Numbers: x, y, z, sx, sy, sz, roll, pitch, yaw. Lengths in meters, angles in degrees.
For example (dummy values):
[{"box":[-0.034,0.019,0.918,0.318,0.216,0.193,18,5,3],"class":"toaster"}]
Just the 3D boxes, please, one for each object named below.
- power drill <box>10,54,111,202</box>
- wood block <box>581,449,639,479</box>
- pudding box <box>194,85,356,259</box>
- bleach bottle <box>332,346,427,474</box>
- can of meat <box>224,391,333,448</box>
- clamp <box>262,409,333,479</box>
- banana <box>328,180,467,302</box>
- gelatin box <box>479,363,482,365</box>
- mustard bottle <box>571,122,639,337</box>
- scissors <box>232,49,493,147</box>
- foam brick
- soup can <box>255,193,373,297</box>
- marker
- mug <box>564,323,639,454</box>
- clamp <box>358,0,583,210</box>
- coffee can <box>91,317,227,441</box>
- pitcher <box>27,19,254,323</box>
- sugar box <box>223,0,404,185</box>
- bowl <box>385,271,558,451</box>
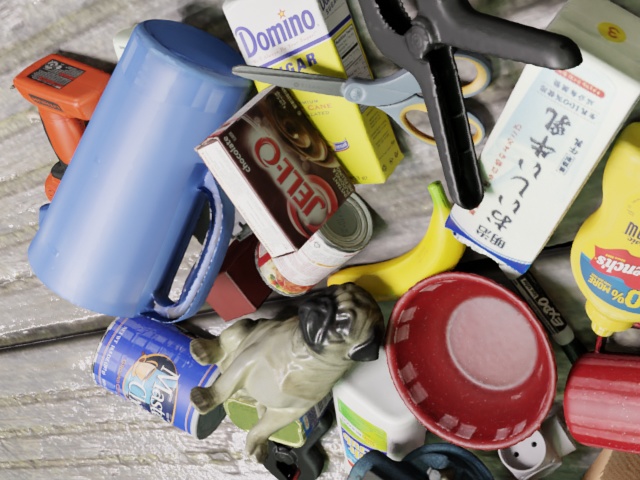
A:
[{"box":[-0.218,-0.079,1.046,0.185,0.057,0.187,22,139,30],"class":"power drill"},{"box":[0.273,0.270,0.994,0.090,0.090,0.206,29,139,12],"class":"wood block"},{"box":[-0.034,-0.055,0.851,0.039,0.089,0.113,-22,110,48],"class":"pudding box"},{"box":[0.066,0.212,1.101,0.103,0.068,0.251,34,150,29],"class":"bleach bottle"},{"box":[-0.040,0.166,1.135,0.102,0.083,0.057,10,132,30],"class":"can of meat"},{"box":[-0.028,0.235,1.224,0.120,0.039,0.171,9,140,28],"class":"clamp"},{"box":[0.077,0.016,0.952,0.069,0.037,0.198,51,139,5],"class":"banana"},{"box":[0.146,0.139,1.016,0.073,0.030,0.089,-7,122,42],"class":"gelatin box"},{"box":[0.241,0.007,0.802,0.096,0.058,0.192,25,138,14],"class":"mustard bottle"},{"box":[0.042,-0.127,0.811,0.201,0.016,0.096,21,128,-11],"class":"scissors"},{"box":[-0.073,0.034,1.044,0.053,0.078,0.051,-21,112,45],"class":"foam brick"},{"box":[-0.006,0.001,0.972,0.068,0.068,0.102,44,139,-6],"class":"soup can"},{"box":[0.195,0.062,0.916,0.020,0.020,0.121,-23,111,46],"class":"marker"},{"box":[0.256,0.123,0.884,0.082,0.093,0.117,0,96,43],"class":"mug"},{"box":[0.087,-0.144,0.732,0.210,0.036,0.165,60,147,14],"class":"clamp"},{"box":[-0.170,0.148,1.201,0.140,0.102,0.103,25,138,16],"class":"coffee can"},{"box":[-0.143,-0.056,0.922,0.149,0.145,0.243,19,115,-20],"class":"pitcher"},{"box":[-0.004,-0.128,0.870,0.094,0.048,0.176,-2,127,37],"class":"sugar box"},{"box":[0.139,0.099,0.932,0.162,0.055,0.162,11,110,31],"class":"bowl"}]
